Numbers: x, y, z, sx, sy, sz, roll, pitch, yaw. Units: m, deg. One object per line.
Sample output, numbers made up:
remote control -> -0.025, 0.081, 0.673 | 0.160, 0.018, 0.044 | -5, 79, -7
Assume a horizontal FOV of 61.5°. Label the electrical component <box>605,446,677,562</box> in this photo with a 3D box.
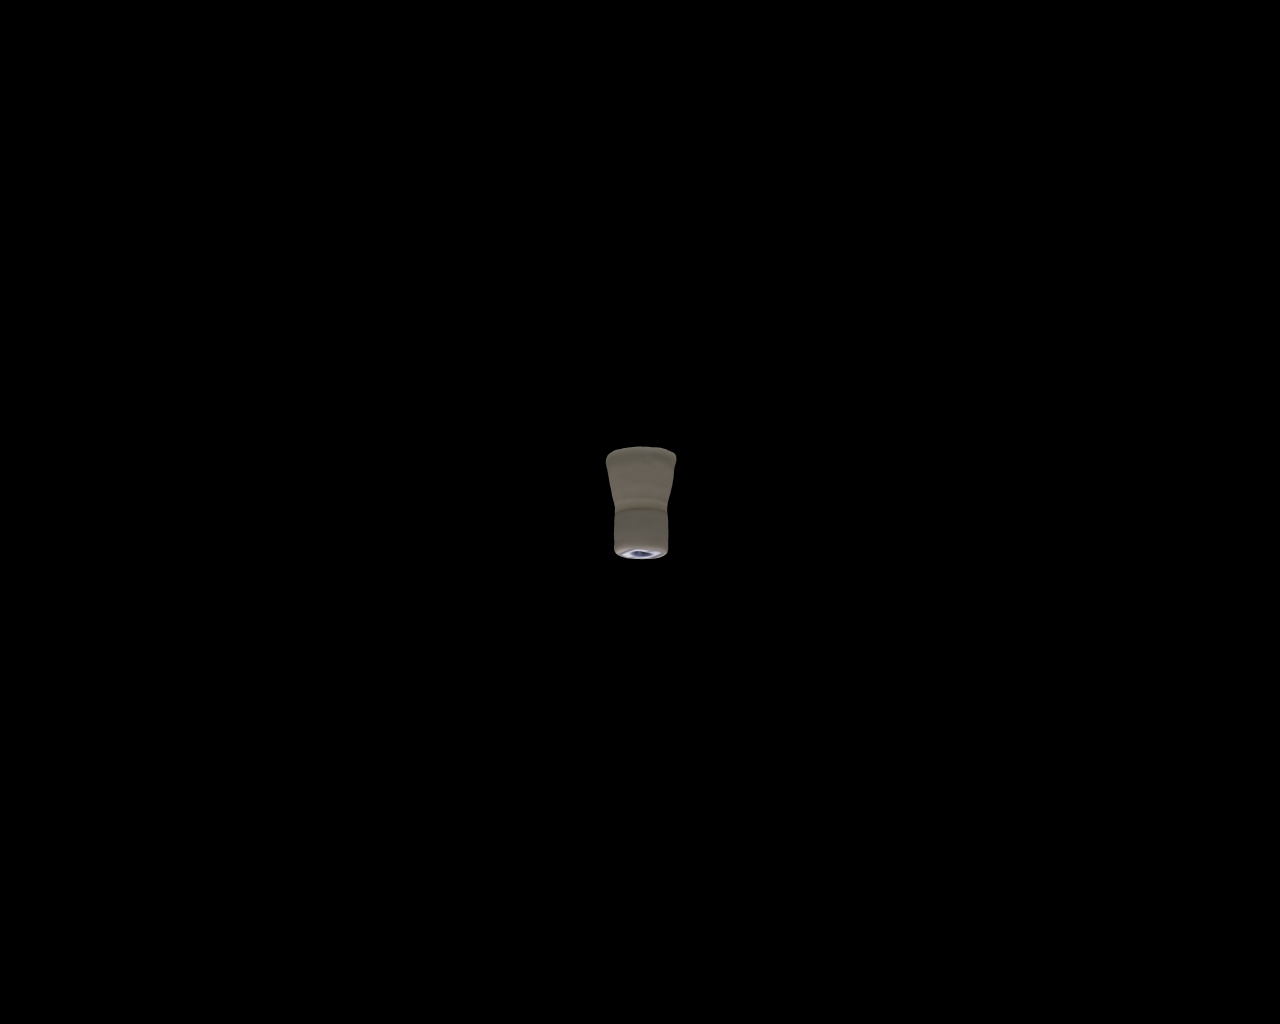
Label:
electrical component -> 0.001, -0.003, 0.650 | 0.044, 0.065, 0.044 | 0, -16, 0
